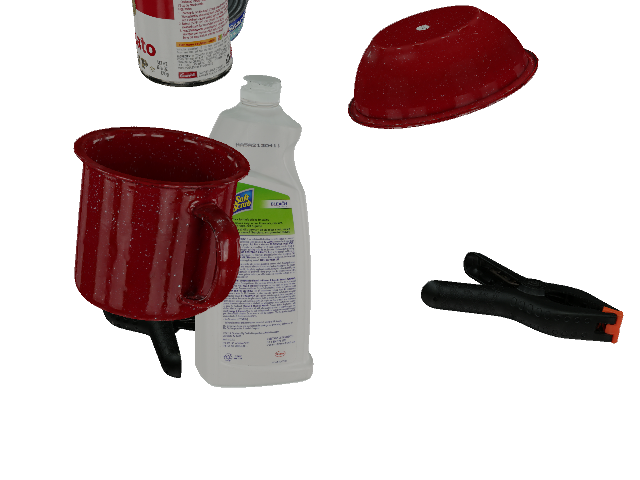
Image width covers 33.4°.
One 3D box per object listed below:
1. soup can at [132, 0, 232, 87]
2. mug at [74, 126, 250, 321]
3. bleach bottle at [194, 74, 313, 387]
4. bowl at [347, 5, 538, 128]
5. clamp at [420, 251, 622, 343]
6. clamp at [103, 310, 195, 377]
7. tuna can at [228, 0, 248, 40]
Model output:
[{"bbox_3d":[-0.093,-0.164,0.721,0.068,0.102,0.068,1,37,-1],"label":"soup can"},{"bbox_3d":[-0.081,-0.004,0.571,0.093,0.081,0.117,-11,30,-42],"label":"mug"},{"bbox_3d":[-0.048,-0.007,0.865,0.102,0.251,0.068,-2,20,-21],"label":"bleach bottle"},{"bbox_3d":[0.093,-0.150,0.875,0.162,0.055,0.162,-16,25,7],"label":"bowl"},{"bbox_3d":[0.185,0.050,0.960,0.171,0.039,0.120,16,27,15],"label":"clamp"},{"bbox_3d":[-0.167,0.084,1.125,0.210,0.036,0.164,18,20,28],"label":"clamp"},{"bbox_3d":[-0.108,-0.209,0.942,0.086,0.086,0.034,0,-31,-12],"label":"tuna can"}]
